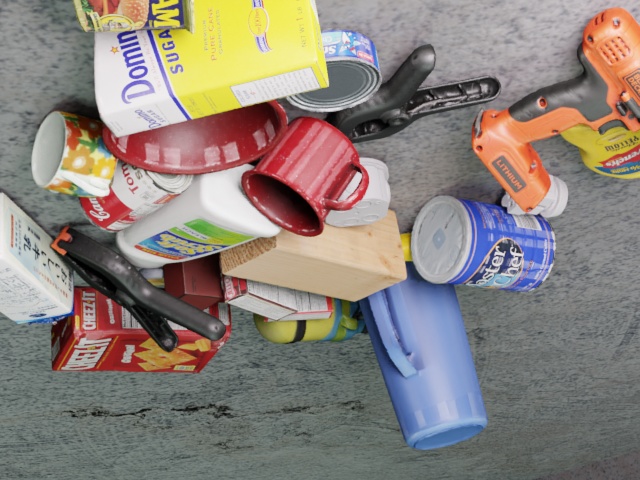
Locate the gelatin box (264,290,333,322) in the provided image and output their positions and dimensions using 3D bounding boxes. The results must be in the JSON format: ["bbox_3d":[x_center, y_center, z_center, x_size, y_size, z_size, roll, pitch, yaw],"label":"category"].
[{"bbox_3d":[-0.032,0.065,1.369,0.089,0.073,0.030,-3,157,-11],"label":"gelatin box"}]

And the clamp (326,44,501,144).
[{"bbox_3d":[0.068,-0.130,0.984,0.172,0.039,0.120,-20,152,28],"label":"clamp"}]

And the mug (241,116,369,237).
[{"bbox_3d":[-0.006,-0.060,1.009,0.117,0.081,0.093,17,150,36],"label":"mug"}]

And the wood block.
[{"bbox_3d":[-0.008,0.001,1.204,0.205,0.090,0.091,14,149,-43],"label":"wood block"}]

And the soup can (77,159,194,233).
[{"bbox_3d":[-0.180,-0.057,1.040,0.102,0.068,0.068,-27,151,37],"label":"soup can"}]

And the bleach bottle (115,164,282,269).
[{"bbox_3d":[-0.142,-0.014,1.138,0.102,0.068,0.251,20,154,-29],"label":"bleach bottle"}]

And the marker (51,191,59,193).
[{"bbox_3d":[-0.229,-0.078,1.036,0.020,0.020,0.121,13,150,-40],"label":"marker"}]

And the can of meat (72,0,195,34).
[{"bbox_3d":[-0.133,-0.191,0.755,0.084,0.057,0.102,-3,156,-5],"label":"can of meat"}]

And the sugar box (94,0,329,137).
[{"bbox_3d":[-0.087,-0.146,0.826,0.176,0.093,0.048,-12,155,8],"label":"sugar box"}]

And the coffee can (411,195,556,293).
[{"bbox_3d":[0.193,0.006,1.265,0.140,0.103,0.103,7,153,-33],"label":"coffee can"}]

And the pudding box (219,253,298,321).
[{"bbox_3d":[-0.075,0.041,1.276,0.039,0.090,0.113,-21,154,28],"label":"pudding box"}]

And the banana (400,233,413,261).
[{"bbox_3d":[0.153,0.017,1.333,0.197,0.037,0.070,11,-167,-27],"label":"banana"}]

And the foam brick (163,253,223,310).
[{"bbox_3d":[-0.152,0.038,1.262,0.052,0.078,0.051,8,155,-33],"label":"foam brick"}]

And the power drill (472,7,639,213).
[{"bbox_3d":[0.250,-0.100,0.982,0.188,0.057,0.184,-31,112,31],"label":"power drill"}]

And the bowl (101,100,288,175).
[{"bbox_3d":[-0.111,-0.117,0.936,0.162,0.055,0.162,-7,157,-3],"label":"bowl"}]

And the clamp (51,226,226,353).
[{"bbox_3d":[-0.216,0.062,1.222,0.210,0.036,0.165,36,154,-10],"label":"clamp"}]

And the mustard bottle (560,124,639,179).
[{"bbox_3d":[0.310,-0.107,1.092,0.096,0.058,0.191,-21,154,22],"label":"mustard bottle"}]

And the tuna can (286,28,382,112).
[{"bbox_3d":[0.009,-0.147,0.930,0.086,0.034,0.086,-7,157,-3],"label":"tuna can"}]

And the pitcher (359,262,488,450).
[{"bbox_3d":[0.126,0.138,1.372,0.149,0.243,0.145,-6,155,-19],"label":"pitcher"}]

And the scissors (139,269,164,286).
[{"bbox_3d":[-0.166,0.050,1.361,0.096,0.016,0.201,-7,171,34],"label":"scissors"}]

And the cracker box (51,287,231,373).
[{"bbox_3d":[-0.245,0.128,1.450,0.213,0.072,0.164,3,154,-23],"label":"cracker box"}]
